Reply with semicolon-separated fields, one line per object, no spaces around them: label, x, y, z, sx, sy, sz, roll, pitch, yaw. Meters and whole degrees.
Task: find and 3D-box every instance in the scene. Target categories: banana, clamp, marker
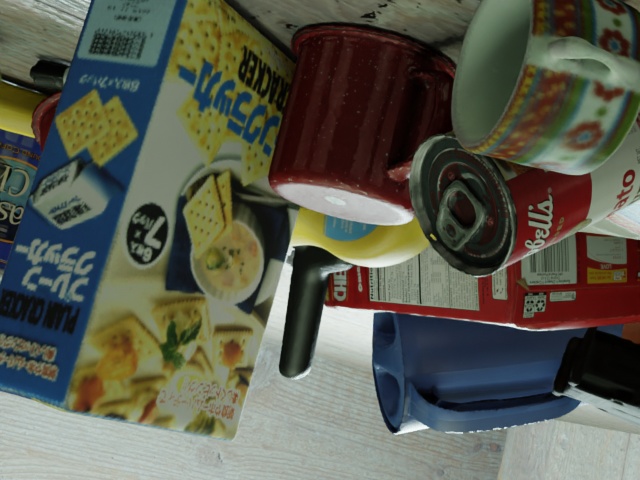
banana;-0.240;-0.105;0.786;0.197;0.037;0.070;21;168;-36
clamp;-0.005;0.001;0.770;0.036;0.164;0.210;-10;163;-34
marker;-0.138;-0.103;0.708;0.121;0.020;0.020;11;170;17

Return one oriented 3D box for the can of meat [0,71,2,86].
can of meat;-0.259;-0.116;0.662;0.102;0.057;0.084;11;159;-1

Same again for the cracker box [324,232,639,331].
cracker box;0.125;0.020;0.755;0.163;0.072;0.214;-1;180;-32

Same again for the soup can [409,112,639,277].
soup can;0.102;-0.032;0.504;0.102;0.068;0.069;-23;-170;-30

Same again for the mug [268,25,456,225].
mug;0.027;-0.057;0.555;0.093;0.081;0.117;21;168;-36

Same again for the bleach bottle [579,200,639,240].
bleach bottle;0.202;-0.026;0.548;0.102;0.068;0.251;24;168;-32

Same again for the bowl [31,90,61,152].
bowl;-0.136;-0.048;0.783;0.162;0.055;0.162;6;154;3

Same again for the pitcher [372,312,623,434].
pitcher;0.170;0.097;0.923;0.242;0.149;0.145;-4;160;-8

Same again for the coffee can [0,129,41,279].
coffee can;-0.279;-0.039;0.909;0.103;0.140;0.103;13;170;2

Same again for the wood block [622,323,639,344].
wood block;0.315;0.045;0.710;0.090;0.090;0.206;19;168;-29

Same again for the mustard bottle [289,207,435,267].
mustard bottle;0.022;-0.034;0.651;0.192;0.096;0.058;8;168;31
